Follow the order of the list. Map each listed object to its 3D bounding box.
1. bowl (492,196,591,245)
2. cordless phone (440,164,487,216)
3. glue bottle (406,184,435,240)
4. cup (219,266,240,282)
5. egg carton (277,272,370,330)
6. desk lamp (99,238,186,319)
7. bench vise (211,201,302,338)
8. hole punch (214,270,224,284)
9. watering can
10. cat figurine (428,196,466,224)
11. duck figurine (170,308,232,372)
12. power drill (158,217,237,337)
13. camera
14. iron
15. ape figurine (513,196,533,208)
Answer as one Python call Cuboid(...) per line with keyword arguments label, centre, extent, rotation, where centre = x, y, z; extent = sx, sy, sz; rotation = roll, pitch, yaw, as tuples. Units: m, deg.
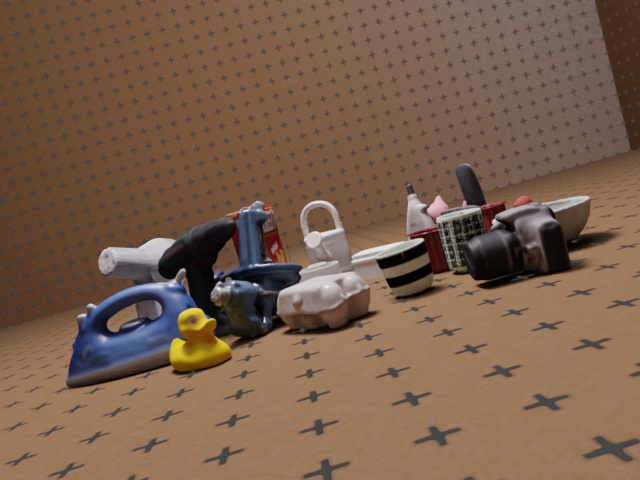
Cuboid(label="bowl", centre=(0.395, -0.021, 1.008), extent=(0.167, 0.075, 0.167), rotation=(-16, 3, 1))
Cuboid(label="cordless phone", centre=(0.360, -0.095, 1.435), extent=(0.094, 0.185, 0.147), rotation=(-18, 4, -31))
Cuboid(label="glue bottle", centre=(0.249, -0.059, 1.458), extent=(0.078, 0.173, 0.037), rotation=(-13, 5, 41))
Cuboid(label="cup", centre=(-0.167, 0.106, 1.332), extent=(0.118, 0.095, 0.091), rotation=(-17, 4, -22))
Cuboid(label="egg carton", centre=(0.003, 0.098, 0.904), extent=(0.107, 0.069, 0.150), rotation=(-19, 5, -43))
Cuboid(label="desk lamp", centre=(-0.360, 0.108, 1.179), extent=(0.117, 0.213, 0.204), rotation=(-14, 4, 29))
Cuboid(label="bench vise", centre=(-0.106, 0.045, 0.993), extent=(0.121, 0.220, 0.208), rotation=(-15, 4, 16))
Cuboid(label="hole punch", centre=(-0.288, 0.133, 1.479), extent=(0.101, 0.091, 0.108), rotation=(-16, 3, -1))
Cuboid(label="watering can", centre=(0.014, 0.004, 1.326), extent=(0.101, 0.194, 0.173), rotation=(-16, 4, -5))
Cuboid(label="cat figurine", centre=(0.363, -0.072, 1.629), extent=(0.127, 0.118, 0.067), rotation=(-15, 4, 15))
Cuboid(label="duck figurine", centre=(-0.188, 0.145, 0.857), extent=(0.104, 0.086, 0.078), rotation=(-13, 4, 35))
Cuboid(label="power drill", centre=(-0.212, 0.075, 1.082), extent=(0.228, 0.208, 0.076), rotation=(-13, 5, 39))
Cuboid(label="camera", centre=(0.285, 0.004, 0.871), extent=(0.137, 0.101, 0.143), rotation=(-16, 3, -1))
Cuboid(label="iron", centre=(-0.319, 0.147, 0.966), extent=(0.258, 0.141, 0.118), rotation=(-16, 4, -4))
Cuboid(label="ape figurine", centre=(0.408, -0.041, 1.129), extent=(0.076, 0.092, 0.078), rotation=(-14, 4, 21))
